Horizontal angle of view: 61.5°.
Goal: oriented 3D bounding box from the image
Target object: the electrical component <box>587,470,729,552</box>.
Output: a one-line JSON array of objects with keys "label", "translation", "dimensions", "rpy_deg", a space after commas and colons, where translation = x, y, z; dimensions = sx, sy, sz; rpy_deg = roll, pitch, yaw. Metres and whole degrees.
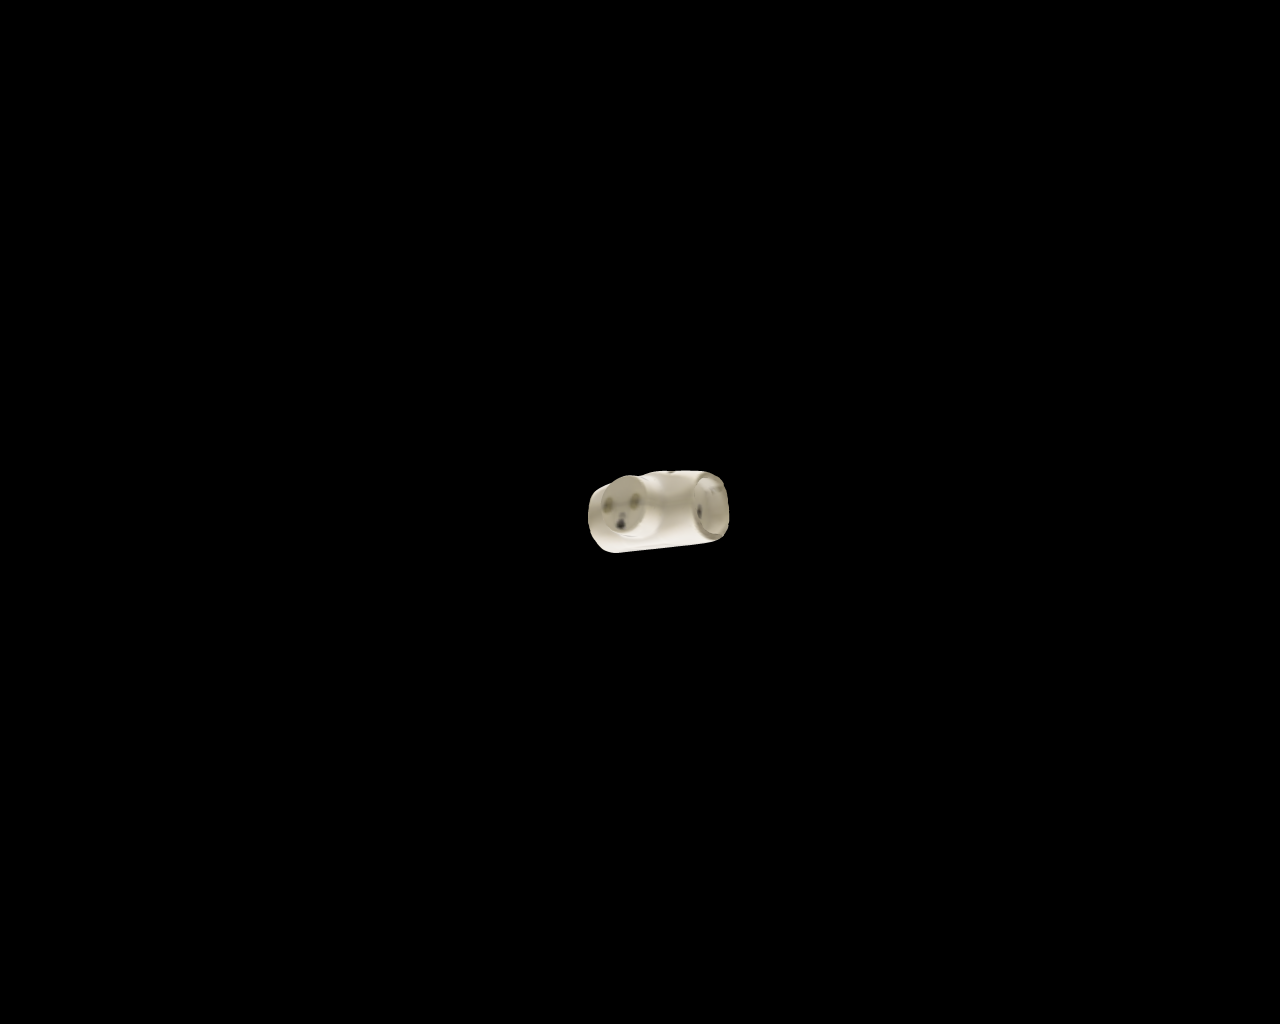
[{"label": "electrical component", "translation": [0.001, -0.003, 0.650], "dimensions": [0.077, 0.043, 0.079], "rpy_deg": [-8, -14, 35]}]
